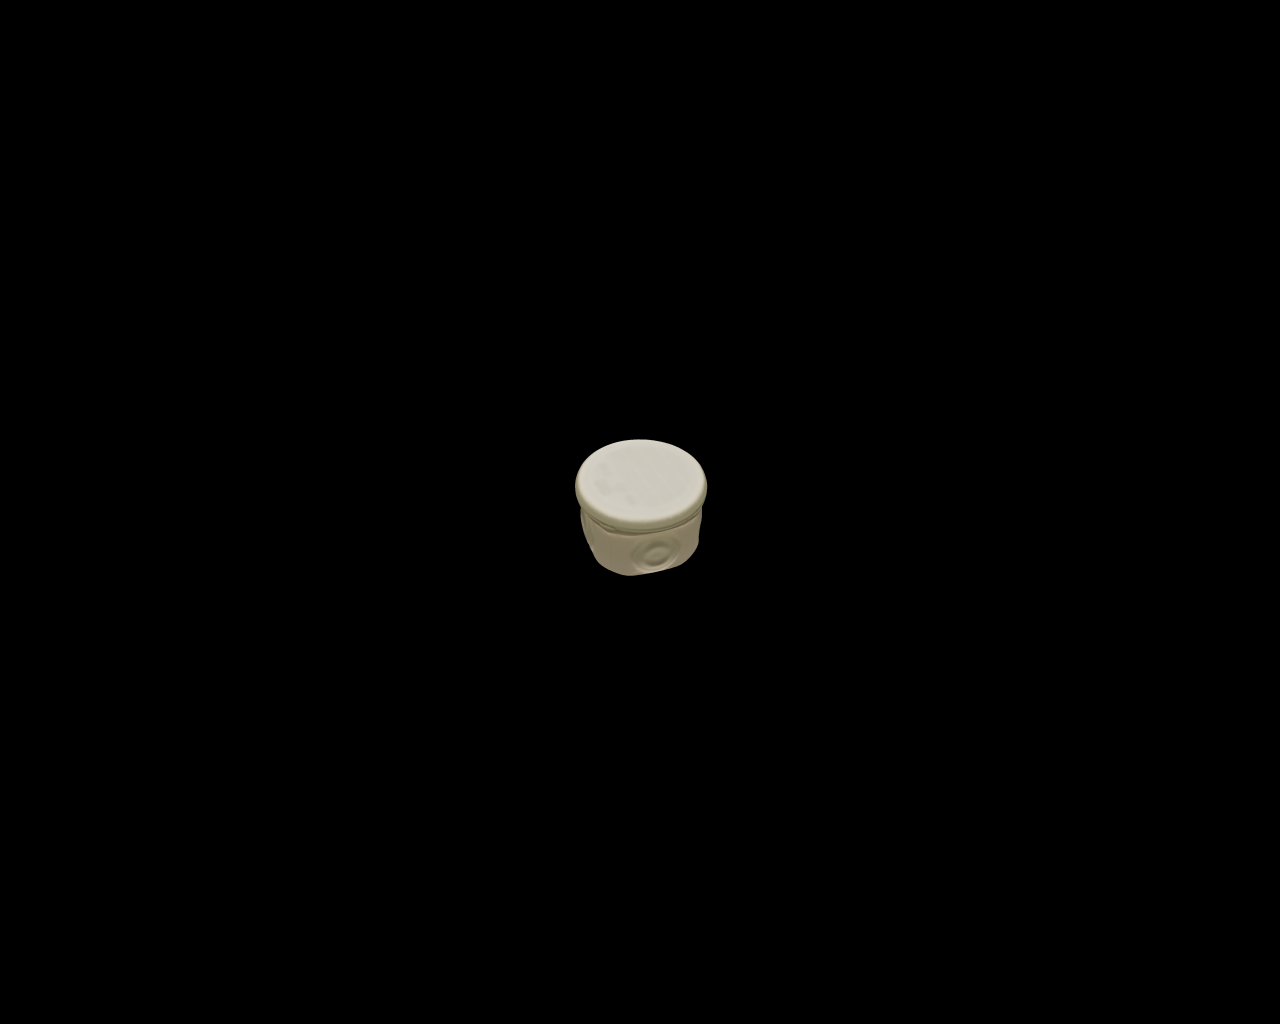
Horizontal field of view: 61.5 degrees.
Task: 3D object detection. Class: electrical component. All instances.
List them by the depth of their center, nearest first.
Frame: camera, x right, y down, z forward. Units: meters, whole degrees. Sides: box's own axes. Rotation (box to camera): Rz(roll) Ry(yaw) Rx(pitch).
[{"bbox_3d":[0.001,-0.003,0.650,0.080,0.050,0.080,0,42,0],"label":"electrical component"}]
